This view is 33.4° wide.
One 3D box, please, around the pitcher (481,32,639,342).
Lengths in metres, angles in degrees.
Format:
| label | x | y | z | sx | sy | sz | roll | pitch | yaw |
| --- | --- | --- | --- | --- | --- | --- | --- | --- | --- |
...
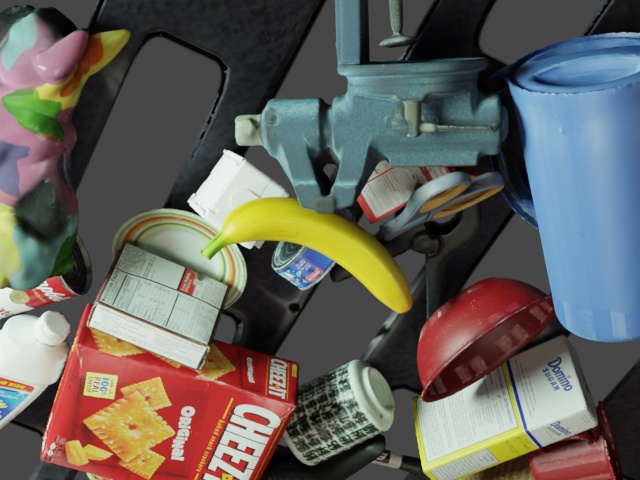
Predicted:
| label | x | y | z | sx | sy | sz | roll | pitch | yaw |
| --- | --- | --- | --- | --- | --- | --- | --- | --- | --- |
| pitcher | 0.229 | -0.042 | 0.893 | 0.145 | 0.149 | 0.243 | -14 | 116 | -1 |

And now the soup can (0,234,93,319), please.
| label | x | y | z | sx | sy | sz | roll | pitch | yaw |
| --- | --- | --- | --- | --- | --- | --- | --- | --- | --- |
| soup can | -0.279 | 0.033 | 1.018 | 0.102 | 0.068 | 0.068 | -16 | 121 | 14 |

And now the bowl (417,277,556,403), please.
| label | x | y | z | sx | sy | sz | roll | pitch | yaw |
| --- | --- | --- | --- | --- | --- | --- | --- | --- | --- |
| bowl | 0.148 | 0.085 | 1.008 | 0.162 | 0.161 | 0.055 | -48 | 66 | 28 |

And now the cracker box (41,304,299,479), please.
| label | x | y | z | sx | sy | sz | roll | pitch | yaw |
| --- | --- | --- | --- | --- | --- | --- | --- | --- | --- |
| cracker box | -0.147 | 0.168 | 1.033 | 0.213 | 0.072 | 0.164 | 18 | 124 | -11 |

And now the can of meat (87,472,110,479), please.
| label | x | y | z | sx | sy | sz | roll | pitch | yaw |
| --- | --- | --- | --- | --- | --- | --- | --- | --- | --- |
| can of meat | -0.196 | 0.234 | 1.140 | 0.102 | 0.057 | 0.084 | 32 | 127 | 13 |

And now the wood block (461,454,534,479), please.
| label | x | y | z | sx | sy | sz | roll | pitch | yaw |
| --- | --- | --- | --- | --- | --- | --- | --- | --- | --- |
| wood block | 0.194 | 0.328 | 1.176 | 0.091 | 0.090 | 0.206 | -6 | 124 | 7 |

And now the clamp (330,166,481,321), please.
| label | x | y | z | sx | sy | sz | roll | pitch | yaw |
| --- | --- | --- | --- | --- | --- | --- | --- | --- | --- |
| clamp | 0.086 | -0.002 | 0.992 | 0.120 | 0.039 | 0.172 | 15 | 117 | -13 |

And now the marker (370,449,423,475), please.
| label | x | y | z | sx | sy | sz | roll | pitch | yaw |
| --- | --- | --- | --- | --- | --- | --- | --- | --- | --- |
| marker | 0.057 | 0.234 | 1.162 | 0.121 | 0.020 | 0.020 | 16 | 123 | -8 |

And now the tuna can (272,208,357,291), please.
| label | x | y | z | sx | sy | sz | roll | pitch | yaw |
| --- | --- | --- | --- | --- | --- | --- | --- | --- | --- |
| tuna can | -0.006 | 0.001 | 0.971 | 0.033 | 0.086 | 0.086 | 35 | 119 | -17 |

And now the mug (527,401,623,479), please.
| label | x | y | z | sx | sy | sz | roll | pitch | yaw |
| --- | --- | --- | --- | --- | --- | --- | --- | --- | --- |
| mug | 0.256 | 0.215 | 1.091 | 0.082 | 0.093 | 0.117 | -15 | 152 | 18 |

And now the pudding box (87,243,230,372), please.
| label | x | y | z | sx | sy | sz | roll | pitch | yaw |
| --- | --- | --- | --- | --- | --- | --- | --- | --- | --- |
| pudding box | -0.147 | 0.061 | 0.987 | 0.113 | 0.090 | 0.039 | 22 | 129 | -6 |

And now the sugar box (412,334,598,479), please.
| label | x | y | z | sx | sy | sz | roll | pitch | yaw |
| --- | --- | --- | --- | --- | --- | --- | --- | --- | --- |
| sugar box | 0.182 | 0.172 | 1.068 | 0.176 | 0.093 | 0.048 | -24 | 134 | 18 |

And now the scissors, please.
| label | x | y | z | sx | sy | sz | roll | pitch | yaw |
| --- | --- | --- | --- | --- | --- | --- | --- | --- | --- |
| scissors | 0.063 | -0.015 | 0.928 | 0.202 | 0.016 | 0.096 | -24 | 163 | 16 |

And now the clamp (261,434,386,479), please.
| label | x | y | z | sx | sy | sz | roll | pitch | yaw |
| --- | --- | --- | --- | --- | --- | --- | --- | --- | --- |
| clamp | -0.001 | 0.267 | 1.166 | 0.210 | 0.036 | 0.164 | -5 | 136 | 12 |

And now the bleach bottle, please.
| label | x | y | z | sx | sy | sz | roll | pitch | yaw |
| --- | --- | --- | --- | --- | --- | --- | --- | --- | --- |
| bleach bottle | -0.335 | 0.138 | 1.068 | 0.102 | 0.068 | 0.251 | 33 | 128 | -26 |

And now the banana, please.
| label | x | y | z | sx | sy | sz | roll | pitch | yaw |
| --- | --- | --- | --- | --- | --- | --- | --- | --- | --- |
| banana | -0.001 | 0.006 | 0.909 | 0.197 | 0.037 | 0.070 | 17 | 102 | -18 |

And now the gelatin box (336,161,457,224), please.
| label | x | y | z | sx | sy | sz | roll | pitch | yaw |
| --- | --- | --- | --- | --- | --- | --- | --- | --- | --- |
| gelatin box | 0.066 | -0.067 | 0.941 | 0.089 | 0.030 | 0.073 | -30 | 93 | 20 |
